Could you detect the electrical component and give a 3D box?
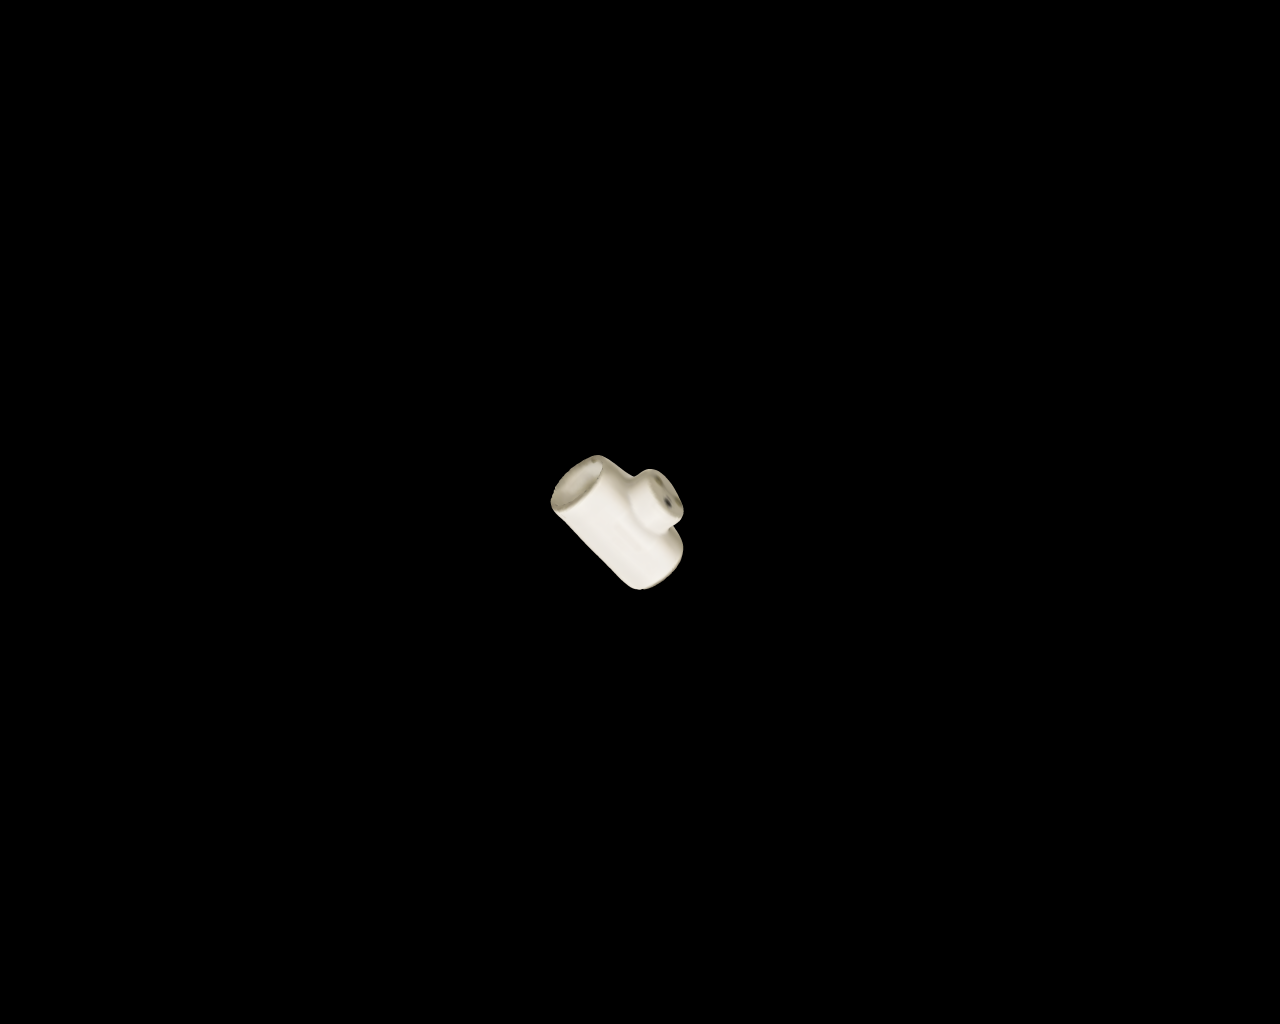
[{"bbox_3d":[0.001,-0.003,0.650,0.079,0.077,0.043,-33,28,20],"label":"electrical component"}]
